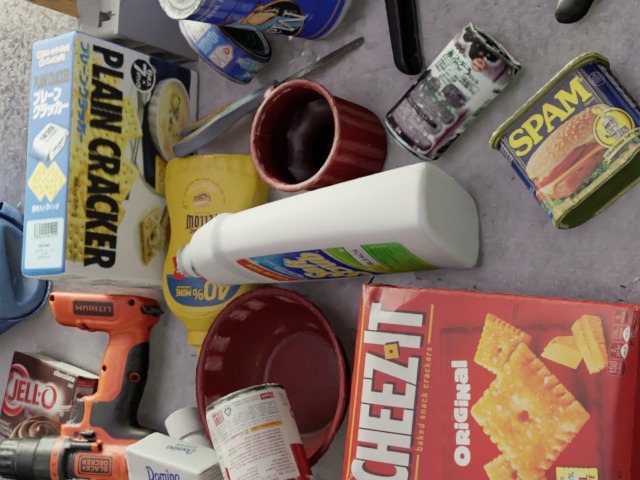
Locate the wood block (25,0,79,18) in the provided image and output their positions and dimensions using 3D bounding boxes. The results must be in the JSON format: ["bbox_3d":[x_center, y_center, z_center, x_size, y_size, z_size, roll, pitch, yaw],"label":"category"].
[{"bbox_3d":[-0.288,-0.289,1.061,0.090,0.205,0.091,14,92,37],"label":"wood block"}]

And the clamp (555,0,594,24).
[{"bbox_3d":[0.227,-0.266,0.775,0.210,0.036,0.164,-26,69,32],"label":"clamp"}]

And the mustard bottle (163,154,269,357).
[{"bbox_3d":[-0.096,0.020,0.967,0.096,0.058,0.191,-1,84,22],"label":"mustard bottle"}]

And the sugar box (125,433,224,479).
[{"bbox_3d":[-0.115,0.263,0.926,0.093,0.048,0.176,9,107,37],"label":"sugar box"}]

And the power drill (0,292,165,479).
[{"bbox_3d":[-0.225,0.145,1.021,0.184,0.057,0.187,1,85,12],"label":"power drill"}]

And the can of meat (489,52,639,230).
[{"bbox_3d":[0.187,-0.069,0.767,0.102,0.057,0.084,-43,64,25],"label":"can of meat"}]

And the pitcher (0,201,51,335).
[{"bbox_3d":[-0.413,0.067,1.171,0.243,0.149,0.145,-32,81,33],"label":"pitcher"}]

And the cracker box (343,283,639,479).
[{"bbox_3d":[0.127,0.120,0.764,0.214,0.072,0.164,3,84,31],"label":"cracker box"}]

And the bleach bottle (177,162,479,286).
[{"bbox_3d":[-0.006,0.001,0.864,0.251,0.102,0.068,-11,64,32],"label":"bleach bottle"}]

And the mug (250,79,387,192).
[{"bbox_3d":[-0.004,-0.088,0.898,0.093,0.081,0.117,-53,57,19],"label":"mug"}]

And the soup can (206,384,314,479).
[{"bbox_3d":[-0.044,0.172,0.833,0.069,0.068,0.102,-32,67,30],"label":"soup can"}]

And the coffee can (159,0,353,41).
[{"bbox_3d":[-0.054,-0.228,0.903,0.103,0.140,0.103,-1,88,54],"label":"coffee can"}]

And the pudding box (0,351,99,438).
[{"bbox_3d":[-0.280,0.170,1.099,0.114,0.039,0.090,11,89,37],"label":"pudding box"}]

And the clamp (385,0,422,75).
[{"bbox_3d":[0.077,-0.235,0.882,0.120,0.039,0.171,-39,63,28],"label":"clamp"}]

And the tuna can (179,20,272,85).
[{"bbox_3d":[-0.085,-0.184,0.970,0.034,0.086,0.086,-43,61,23],"label":"tuna can"}]

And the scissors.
[{"bbox_3d":[-0.057,-0.122,0.949,0.202,0.096,0.016,-22,109,35],"label":"scissors"}]

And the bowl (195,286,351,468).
[{"bbox_3d":[-0.029,0.122,0.906,0.162,0.055,0.162,-6,81,37],"label":"bowl"}]
